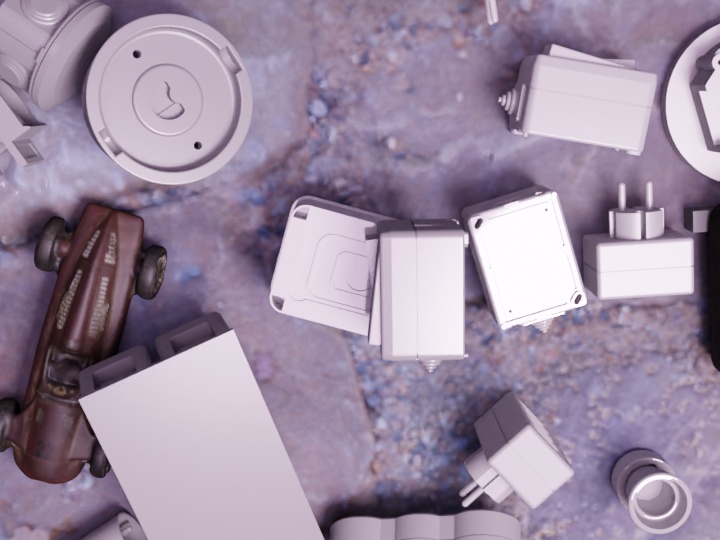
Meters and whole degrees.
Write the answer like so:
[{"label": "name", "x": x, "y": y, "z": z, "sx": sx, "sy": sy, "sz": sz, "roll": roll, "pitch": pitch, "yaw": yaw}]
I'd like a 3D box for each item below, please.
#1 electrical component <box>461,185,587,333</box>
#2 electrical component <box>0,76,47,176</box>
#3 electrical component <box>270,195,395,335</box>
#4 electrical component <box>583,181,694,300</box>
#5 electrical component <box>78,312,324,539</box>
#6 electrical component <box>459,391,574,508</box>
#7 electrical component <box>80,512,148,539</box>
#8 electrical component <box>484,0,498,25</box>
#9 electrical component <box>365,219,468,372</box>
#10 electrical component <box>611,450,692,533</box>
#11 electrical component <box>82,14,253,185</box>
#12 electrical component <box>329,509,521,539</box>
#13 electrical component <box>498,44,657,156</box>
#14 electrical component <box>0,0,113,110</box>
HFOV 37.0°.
[{"label": "electrical component", "x": 0.112, "y": -0.004, "z": 0.737, "sx": 0.062, "sy": 0.061, "sz": 0.096, "roll": -17, "pitch": 99, "yaw": 2}, {"label": "electrical component", "x": -0.255, "y": -0.098, "z": 0.726, "sx": 0.064, "sy": 0.042, "sz": 0.081, "roll": -34, "pitch": 98, "yaw": 4}, {"label": "electrical component", "x": 0.000, "y": 0.000, "z": 0.738, "sx": 0.113, "sy": 0.057, "sz": 0.078, "roll": 15, "pitch": 99, "yaw": -3}, {"label": "electrical component", "x": 0.191, "y": -0.023, "z": 0.742, "sx": 0.066, "sy": 0.047, "sz": 0.076, "roll": -4, "pitch": 100, "yaw": 0}, {"label": "electrical component", "x": -0.106, "y": 0.134, "z": 0.737, "sx": 0.105, "sy": 0.060, "sz": 0.186, "roll": -24, "pitch": 109, "yaw": -10}, {"label": "electrical component", "x": 0.099, "y": 0.136, "z": 0.750, "sx": 0.076, "sy": 0.083, "sz": 0.047, "roll": -43, "pitch": 98, "yaw": 6}, {"label": "electrical component", "x": -0.195, "y": 0.216, "z": 0.779, "sx": 0.081, "sy": 0.043, "sz": 0.043, "roll": -34, "pitch": 98, "yaw": 5}, {"label": "electrical component", "x": 0.080, "y": -0.199, "z": 0.695, "sx": 0.043, "sy": 0.077, "sz": 0.079, "roll": -10, "pitch": 100, "yaw": 1}, {"label": "electrical component", "x": 0.035, "y": 0.018, "z": 0.680, "sx": 0.061, "sy": 0.061, "sz": 0.096, "roll": -1, "pitch": 100, "yaw": -1}, {"label": "electrical component", "x": 0.207, "y": 0.157, "z": 0.769, "sx": 0.045, "sy": 0.055, "sz": 0.045, "roll": 0, "pitch": 100, "yaw": -1}, {"label": "electrical component", "x": -0.131, "y": -0.111, "z": 0.711, "sx": 0.108, "sy": 0.060, "sz": 0.108, "roll": -3, "pitch": 98, "yaw": -23}, {"label": "electrical component", "x": 0.044, "y": 0.213, "z": 0.750, "sx": 0.138, "sy": 0.073, "sz": 0.052, "roll": -7, "pitch": 143, "yaw": 15}, {"label": "electrical component", "x": 0.141, "y": -0.115, "z": 0.718, "sx": 0.096, "sy": 0.061, "sz": 0.061, "roll": 9, "pitch": 99, "yaw": -2}, {"label": "electrical component", "x": -0.201, "y": -0.149, "z": 0.700, "sx": 0.051, "sy": 0.080, "sz": 0.080, "roll": 34, "pitch": 98, "yaw": -1}]
